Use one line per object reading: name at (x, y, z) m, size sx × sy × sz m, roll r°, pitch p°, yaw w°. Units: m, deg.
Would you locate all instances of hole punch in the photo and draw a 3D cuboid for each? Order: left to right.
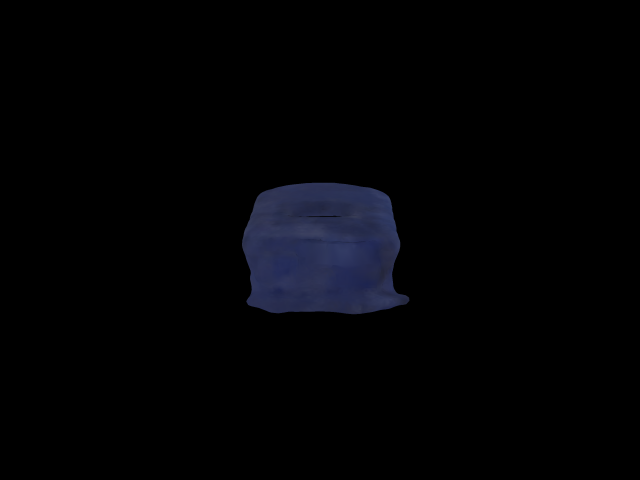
hole punch at (0.004, 0.001, 0.400) m, size 0.108 × 0.091 × 0.101 m, roll 0°, pitch 0°, yaw 0°
